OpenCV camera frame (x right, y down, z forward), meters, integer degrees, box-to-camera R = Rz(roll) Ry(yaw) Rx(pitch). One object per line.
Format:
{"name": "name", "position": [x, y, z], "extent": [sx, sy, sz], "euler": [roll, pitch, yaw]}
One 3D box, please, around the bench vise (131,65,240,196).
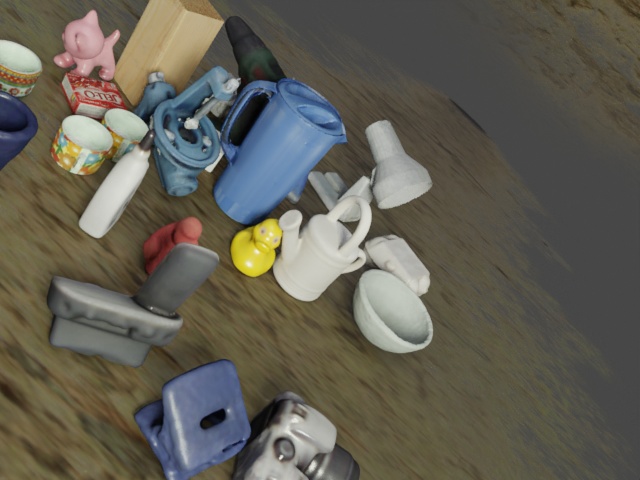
{"name": "bench vise", "position": [-0.222, -0.207, 0.903], "extent": [0.207, 0.219, 0.122], "euler": [48, 31, 9]}

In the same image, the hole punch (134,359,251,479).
{"name": "hole punch", "position": [-0.128, 0.198, 0.634], "extent": [0.101, 0.091, 0.109], "euler": [53, 32, 17]}

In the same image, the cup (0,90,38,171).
{"name": "cup", "position": [-0.418, -0.135, 0.706], "extent": [0.117, 0.094, 0.092], "euler": [47, 30, 7]}

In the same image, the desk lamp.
{"name": "desk lamp", "position": [0.106, -0.131, 1.199], "extent": [0.118, 0.213, 0.203], "euler": [-5, 55, -52]}

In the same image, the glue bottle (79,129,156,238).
{"name": "glue bottle", "position": [-0.255, -0.080, 0.751], "extent": [0.037, 0.173, 0.078], "euler": [36, 31, -12]}

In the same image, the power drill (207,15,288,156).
{"name": "power drill", "position": [-0.146, -0.270, 1.082], "extent": [0.229, 0.208, 0.076], "euler": [48, 31, 9]}

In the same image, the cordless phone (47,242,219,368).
{"name": "cordless phone", "position": [-0.207, 0.049, 0.635], "extent": [0.148, 0.184, 0.094], "euler": [21, 37, -33]}

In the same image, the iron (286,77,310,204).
{"name": "iron", "position": [-0.056, -0.213, 1.183], "extent": [0.119, 0.141, 0.258], "euler": [10, 44, -43]}

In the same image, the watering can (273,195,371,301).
{"name": "watering can", "position": [0.009, 0.005, 0.934], "extent": [0.173, 0.193, 0.100], "euler": [2, 49, -49]}

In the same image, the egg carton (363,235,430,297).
{"name": "egg carton", "position": [0.154, 0.056, 1.164], "extent": [0.107, 0.069, 0.150], "euler": [-10, 59, -54]}

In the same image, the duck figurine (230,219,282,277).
{"name": "duck figurine", "position": [-0.093, -0.001, 0.929], "extent": [0.078, 0.086, 0.104], "euler": [35, 31, -14]}

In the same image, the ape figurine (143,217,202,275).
{"name": "ape figurine", "position": [-0.197, 0.003, 0.795], "extent": [0.078, 0.092, 0.076], "euler": [30, 33, -21]}

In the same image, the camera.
{"name": "camera", "position": [-0.019, 0.263, 0.671], "extent": [0.137, 0.100, 0.143], "euler": [37, 31, -10]}

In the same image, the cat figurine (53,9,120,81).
{"name": "cat figurine", "position": [-0.386, -0.331, 0.966], "extent": [0.067, 0.117, 0.128], "euler": [44, 30, 2]}

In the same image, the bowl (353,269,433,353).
{"name": "bowl", "position": [0.115, 0.137, 1.011], "extent": [0.168, 0.074, 0.167], "euler": [30, 33, -21]}
